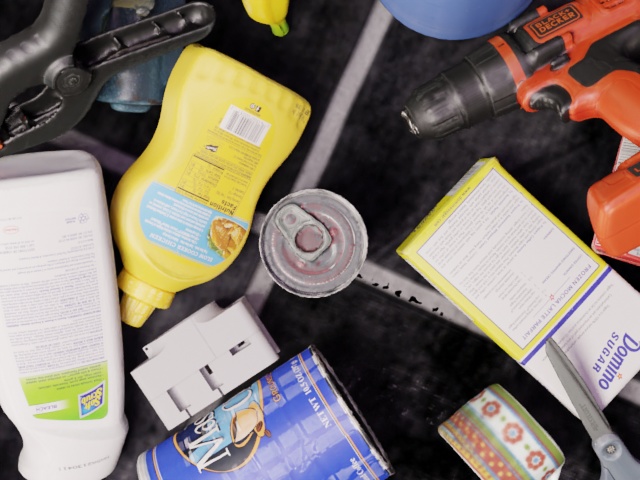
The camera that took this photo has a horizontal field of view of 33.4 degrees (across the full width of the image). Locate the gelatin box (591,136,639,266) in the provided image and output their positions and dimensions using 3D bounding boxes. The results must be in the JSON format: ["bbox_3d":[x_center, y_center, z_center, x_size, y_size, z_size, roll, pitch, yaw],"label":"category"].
[{"bbox_3d":[0.227,-0.026,0.731,0.073,0.030,0.089,14,92,-42],"label":"gelatin box"}]

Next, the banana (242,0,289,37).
[{"bbox_3d":[-0.032,-0.226,0.690,0.037,0.069,0.198,6,112,-1],"label":"banana"}]

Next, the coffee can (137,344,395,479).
[{"bbox_3d":[-0.036,0.150,0.714,0.140,0.103,0.103,-33,91,0],"label":"coffee can"}]

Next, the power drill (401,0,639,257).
[{"bbox_3d":[0.164,-0.078,0.685,0.184,0.057,0.188,-29,49,1],"label":"power drill"}]

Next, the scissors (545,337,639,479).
[{"bbox_3d":[0.187,0.158,0.730,0.201,0.016,0.096,41,100,-19],"label":"scissors"}]

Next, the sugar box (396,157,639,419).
[{"bbox_3d":[0.149,0.034,0.742,0.176,0.048,0.093,43,91,-5],"label":"sugar box"}]

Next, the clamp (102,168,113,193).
[{"bbox_3d":[-0.261,-0.046,0.691,0.210,0.036,0.164,-27,133,-2],"label":"clamp"}]

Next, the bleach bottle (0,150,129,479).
[{"bbox_3d":[-0.182,0.071,0.704,0.102,0.068,0.251,-8,112,-18],"label":"bleach bottle"}]

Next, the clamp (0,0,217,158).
[{"bbox_3d":[-0.145,-0.108,0.646,0.172,0.120,0.039,-42,52,23],"label":"clamp"}]

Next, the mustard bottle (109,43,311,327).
[{"bbox_3d":[-0.088,-0.029,0.725,0.096,0.058,0.191,24,94,-33],"label":"mustard bottle"}]

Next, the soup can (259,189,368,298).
[{"bbox_3d":[-0.005,0.001,0.711,0.068,0.102,0.068,0,91,-1],"label":"soup can"}]

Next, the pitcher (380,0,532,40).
[{"bbox_3d":[0.077,-0.198,0.639,0.149,0.242,0.145,-37,91,7],"label":"pitcher"}]
